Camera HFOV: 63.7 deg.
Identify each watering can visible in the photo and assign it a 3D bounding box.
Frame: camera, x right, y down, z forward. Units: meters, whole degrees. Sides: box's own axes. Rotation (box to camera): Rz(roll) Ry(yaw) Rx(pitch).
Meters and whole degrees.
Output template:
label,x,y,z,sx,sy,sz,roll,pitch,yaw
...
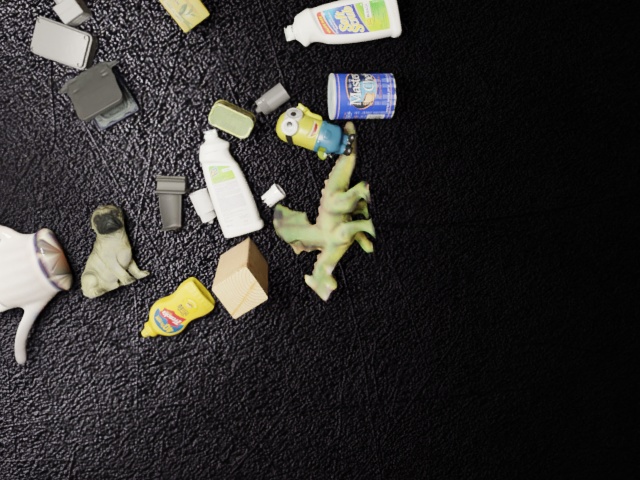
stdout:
label,x,y,z,sx,sy,sz,roll,pitch,yaw
watering can,-0.687,0.113,1.206,0.224,0.343,0.105,-18,16,-2

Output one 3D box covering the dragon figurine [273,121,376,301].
label,x,y,z,sx,sy,sz,roll,pitch,yaw
dragon figurine,0.004,-0.062,1.241,0.242,0.410,0.122,-10,0,3
